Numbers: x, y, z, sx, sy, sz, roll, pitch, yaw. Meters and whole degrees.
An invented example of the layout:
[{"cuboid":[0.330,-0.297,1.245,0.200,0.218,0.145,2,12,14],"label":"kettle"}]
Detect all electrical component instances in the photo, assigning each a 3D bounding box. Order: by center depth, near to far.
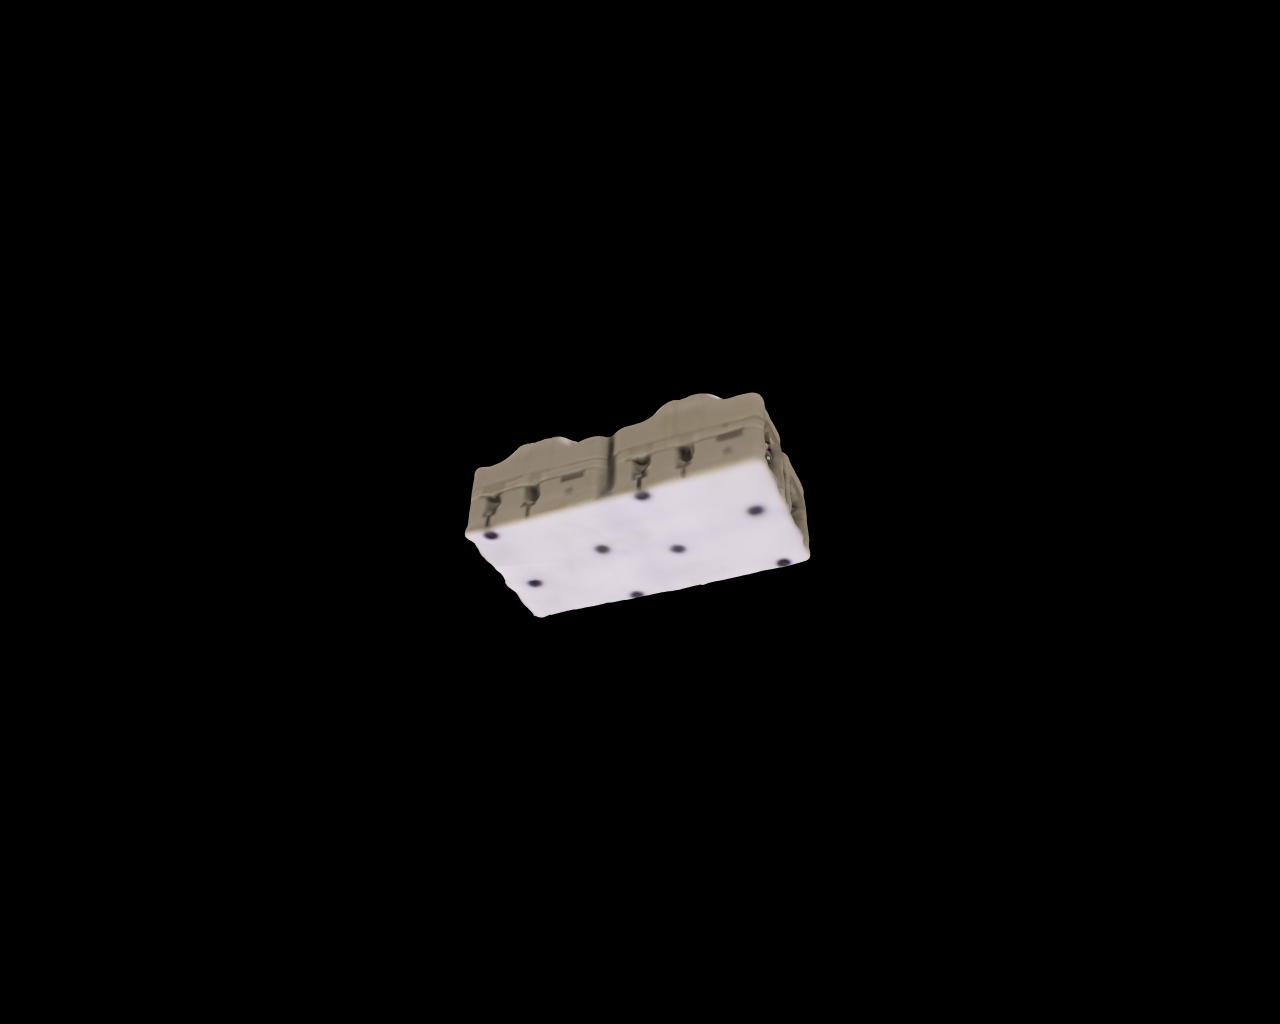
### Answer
[{"cuboid":[0.001,-0.003,0.650,0.186,0.060,0.105,-14,-40,17],"label":"electrical component"}]
